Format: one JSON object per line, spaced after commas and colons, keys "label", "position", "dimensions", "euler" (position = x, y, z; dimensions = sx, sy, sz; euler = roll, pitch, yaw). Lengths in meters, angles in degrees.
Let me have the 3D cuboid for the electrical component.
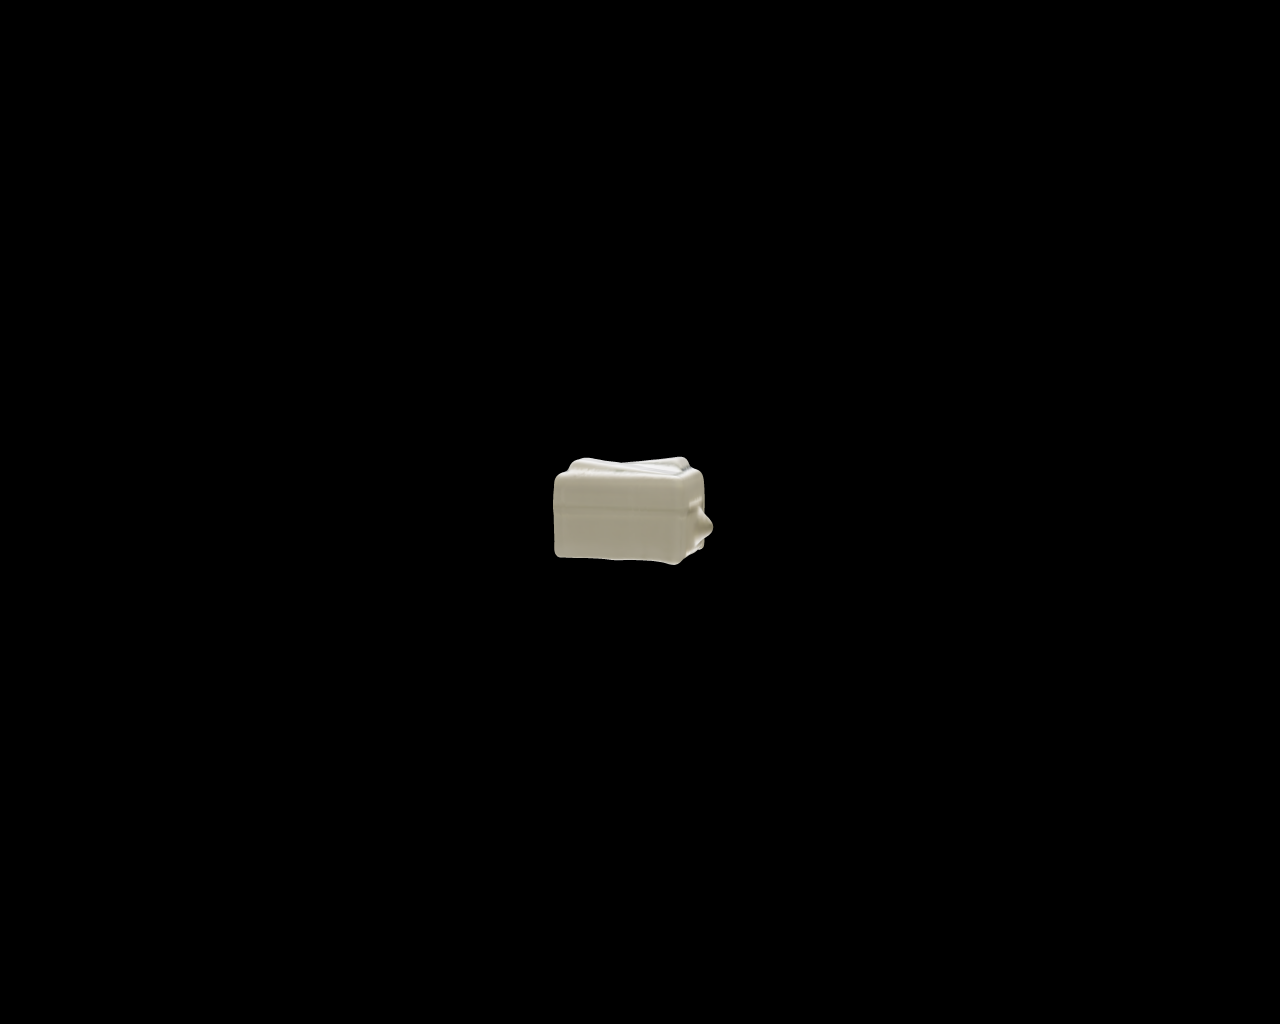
{"label": "electrical component", "position": [0.001, -0.003, 0.650], "dimensions": [0.096, 0.061, 0.062], "euler": [2, 8, 18]}
